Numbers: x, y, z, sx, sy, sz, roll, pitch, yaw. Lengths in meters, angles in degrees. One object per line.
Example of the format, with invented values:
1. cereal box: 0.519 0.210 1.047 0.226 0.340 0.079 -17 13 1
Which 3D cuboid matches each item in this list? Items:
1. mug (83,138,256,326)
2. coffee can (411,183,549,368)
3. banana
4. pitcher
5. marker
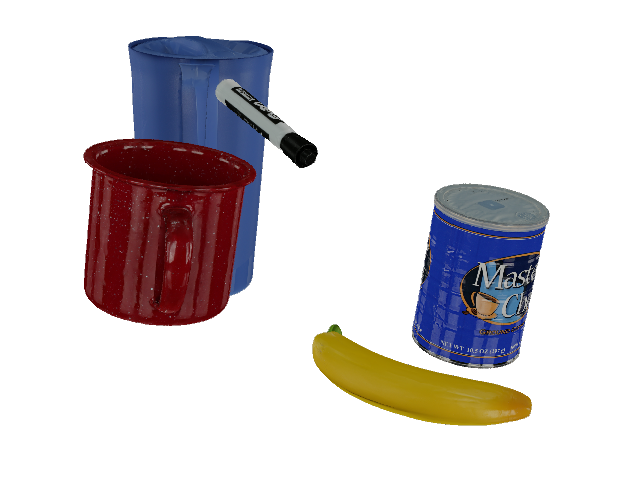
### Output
1. mug: -0.083 -0.001 0.577 0.093 0.081 0.117 3 19 -18
2. coffee can: 0.144 0.031 0.975 0.103 0.140 0.103 6 22 -3
3. banana: 0.059 0.101 0.802 0.198 0.037 0.069 20 37 39
4. pitcher: -0.115 -0.067 1.010 0.145 0.243 0.148 17 24 37
5. marker: -0.039 -0.084 0.764 0.020 0.020 0.121 0 29 -38
